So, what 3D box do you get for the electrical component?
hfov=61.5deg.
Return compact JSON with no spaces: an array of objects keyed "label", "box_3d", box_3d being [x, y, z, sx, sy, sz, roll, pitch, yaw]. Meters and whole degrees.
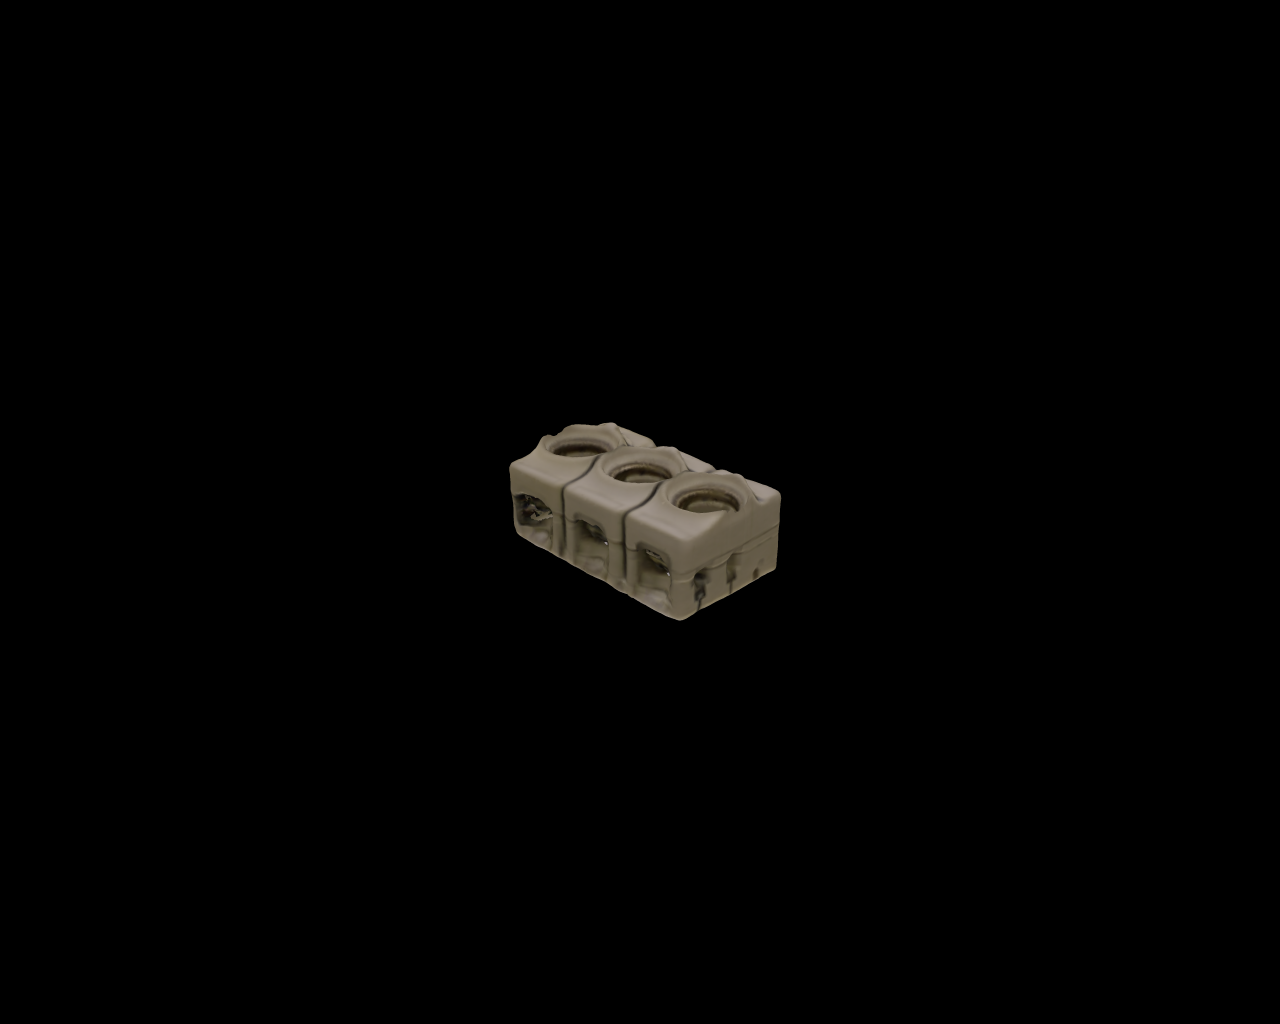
[{"label":"electrical component","box_3d":[0.001,-0.003,0.650,0.150,0.061,0.090,25,37,38]}]
